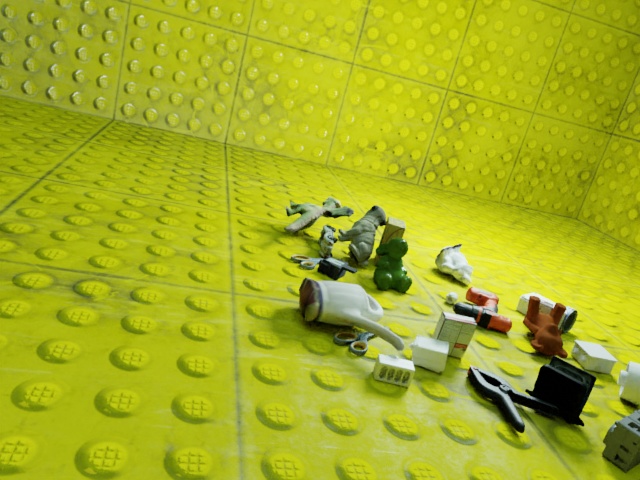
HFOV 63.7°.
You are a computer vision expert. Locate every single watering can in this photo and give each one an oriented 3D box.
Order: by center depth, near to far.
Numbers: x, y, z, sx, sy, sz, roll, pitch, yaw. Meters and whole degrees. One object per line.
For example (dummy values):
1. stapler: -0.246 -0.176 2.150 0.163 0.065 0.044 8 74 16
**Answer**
1. watering can: 0.067 0.180 1.327 0.224 0.103 0.352 8 15 -18

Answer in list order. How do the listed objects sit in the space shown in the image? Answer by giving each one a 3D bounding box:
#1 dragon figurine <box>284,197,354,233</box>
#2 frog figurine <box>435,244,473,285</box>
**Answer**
1. dragon figurine: 0.006 -0.097 1.929 0.242 0.121 0.416 -10 16 6
2. frog figurine: 0.514 0.107 1.948 0.137 0.121 0.162 7 54 -51
